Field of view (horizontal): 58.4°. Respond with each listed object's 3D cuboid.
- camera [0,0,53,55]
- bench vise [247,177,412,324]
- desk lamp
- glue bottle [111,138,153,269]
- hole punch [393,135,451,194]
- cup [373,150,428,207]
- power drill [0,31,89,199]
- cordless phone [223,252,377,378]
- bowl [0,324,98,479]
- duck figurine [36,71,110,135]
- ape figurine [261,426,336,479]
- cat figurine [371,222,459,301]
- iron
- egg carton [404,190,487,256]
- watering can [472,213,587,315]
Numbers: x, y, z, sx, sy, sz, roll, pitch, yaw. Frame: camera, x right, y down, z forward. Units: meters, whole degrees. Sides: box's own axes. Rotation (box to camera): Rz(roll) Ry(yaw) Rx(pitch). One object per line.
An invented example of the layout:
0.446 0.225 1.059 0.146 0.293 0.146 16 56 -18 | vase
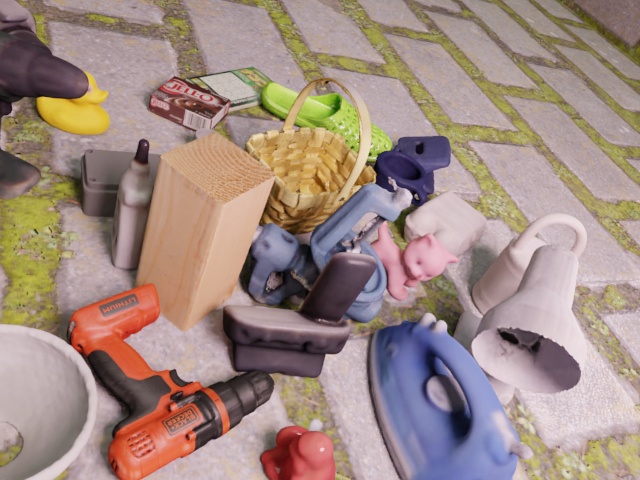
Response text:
-0.485 -0.305 0.878 0.136 0.100 0.143 41 42 17 | camera
0.009 0.011 0.703 0.208 0.219 0.121 6 43 -22 | bench vise
0.244 0.116 0.719 0.118 0.213 0.203 29 40 4 | desk lamp
-0.221 -0.048 0.682 0.037 0.173 0.078 4 44 -24 | glue bottle
0.186 -0.154 1.079 0.101 0.091 0.108 19 40 -8 | hole punch
0.129 -0.081 0.966 0.092 0.095 0.117 -11 52 -36 | cup
-0.386 -0.157 0.685 0.229 0.208 0.076 25 39 -1 | power drill
-0.025 0.068 0.650 0.148 0.185 0.094 6 43 -22 | cordless phone
-0.285 0.160 0.498 0.168 0.074 0.167 15 41 -13 | bowl
-0.365 -0.213 0.854 0.105 0.086 0.077 15 41 -13 | duck figurine
-0.014 0.218 0.566 0.076 0.092 0.078 21 40 -6 | ape figurine
0.130 0.021 0.837 0.127 0.117 0.067 36 41 12 | cat figurine
0.140 0.172 0.659 0.119 0.141 0.257 -2 47 -29 | iron
0.212 -0.022 0.966 0.107 0.069 0.151 41 42 18 | egg carton
0.321 0.044 0.853 0.101 0.194 0.172 6 43 -23 | watering can
